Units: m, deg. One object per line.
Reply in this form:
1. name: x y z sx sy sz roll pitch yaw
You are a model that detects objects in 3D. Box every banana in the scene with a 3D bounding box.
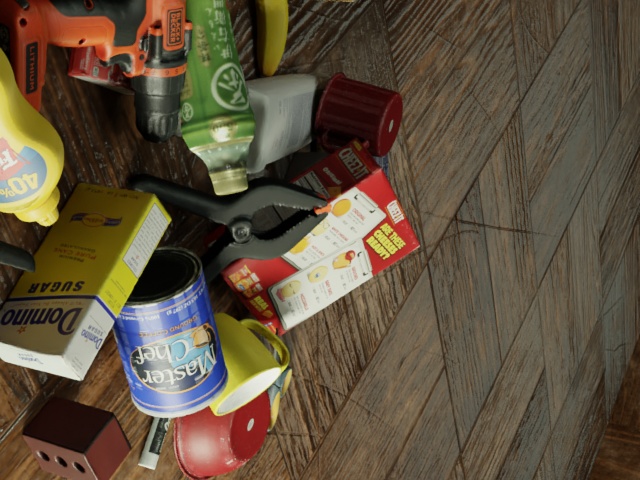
1. banana: -0.069 -0.280 1.202 0.069 0.037 0.198 -35 131 -16

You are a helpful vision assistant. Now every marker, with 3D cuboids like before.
1. marker: -0.170 0.188 1.162 0.020 0.020 0.121 43 60 -58

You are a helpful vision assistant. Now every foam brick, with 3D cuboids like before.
1. foam brick: -0.226 0.187 0.992 0.051 0.078 0.053 -54 141 -39

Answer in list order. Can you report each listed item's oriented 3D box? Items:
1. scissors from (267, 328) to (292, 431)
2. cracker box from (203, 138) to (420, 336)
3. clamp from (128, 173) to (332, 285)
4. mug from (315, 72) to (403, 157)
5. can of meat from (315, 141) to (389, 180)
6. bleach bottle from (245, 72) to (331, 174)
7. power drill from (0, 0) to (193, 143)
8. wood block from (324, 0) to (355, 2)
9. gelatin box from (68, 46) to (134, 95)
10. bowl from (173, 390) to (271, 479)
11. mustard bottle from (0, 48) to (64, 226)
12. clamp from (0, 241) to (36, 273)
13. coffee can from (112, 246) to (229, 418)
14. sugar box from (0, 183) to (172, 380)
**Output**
1. scissors: -0.050 0.156 1.329 0.096 0.016 0.202 -61 166 -51
2. cracker box: -0.008 0.002 1.239 0.213 0.072 0.164 -33 141 -1
3. clamp: -0.093 -0.022 1.111 0.210 0.036 0.164 -21 122 -8
4. mug: 0.044 -0.140 1.278 0.093 0.082 0.117 89 26 -45
5. can of meat: 0.041 -0.108 1.390 0.057 0.102 0.084 -20 113 -59
6. bleach bottle: -0.035 -0.147 1.276 0.250 0.068 0.103 -24 128 -63
7. power drill: -0.193 -0.155 0.918 0.187 0.057 0.184 -23 128 -42
8. wood block: -0.022 -0.367 1.202 0.206 0.090 0.091 46 58 -58
9. gelatin box: -0.192 -0.180 0.996 0.089 0.030 0.073 11 88 -63
10. bowl: -0.104 0.210 1.256 0.161 0.055 0.162 -28 123 -57
11. mustard bottle: -0.256 -0.076 0.835 0.191 0.096 0.058 65 16 -49
12. clamp: -0.293 0.003 0.849 0.120 0.039 0.171 -54 142 -43
13. coffee can: -0.154 0.092 1.072 0.102 0.103 0.140 -48 138 -46
14. sugar box: -0.214 0.033 0.951 0.176 0.093 0.048 -64 147 -30
